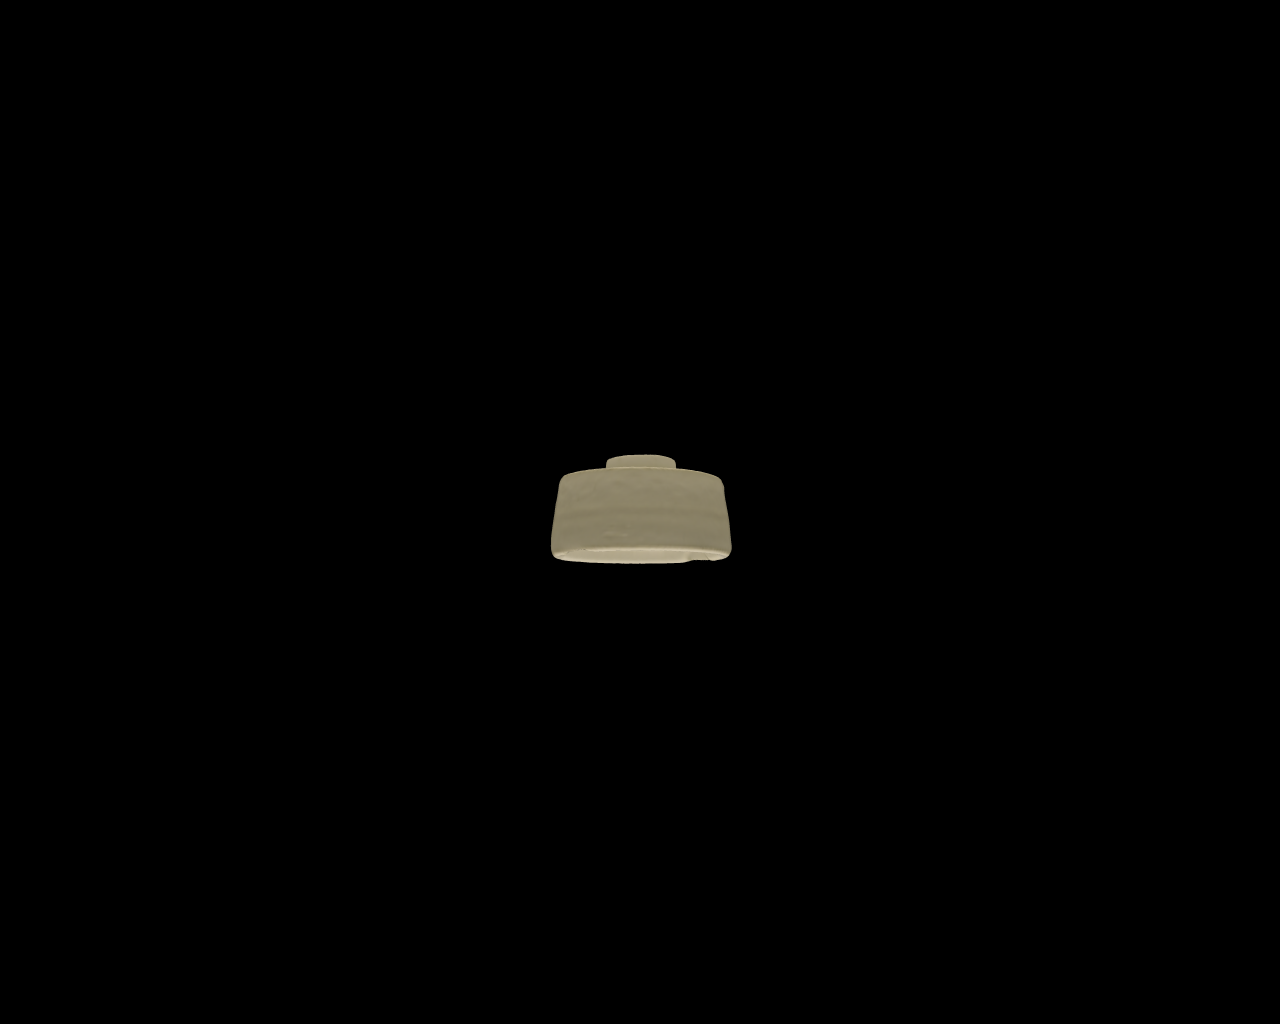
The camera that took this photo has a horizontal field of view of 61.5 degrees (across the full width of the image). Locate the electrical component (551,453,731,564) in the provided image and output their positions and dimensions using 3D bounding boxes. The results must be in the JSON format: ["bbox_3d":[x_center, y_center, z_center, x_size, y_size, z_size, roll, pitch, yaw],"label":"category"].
[{"bbox_3d":[0.001,-0.003,0.650,0.108,0.060,0.108,0,-7,0],"label":"electrical component"}]
